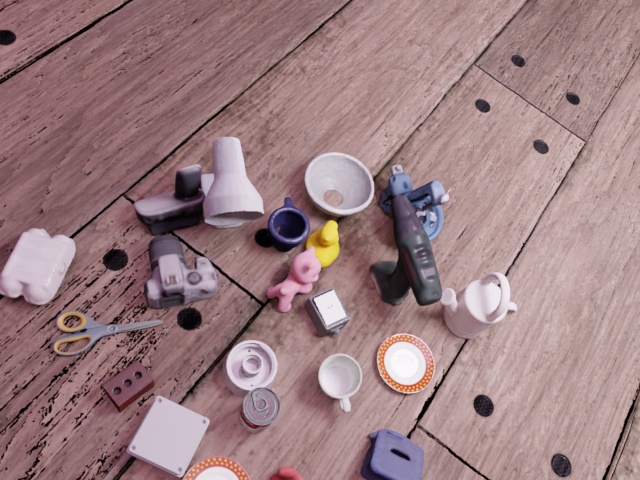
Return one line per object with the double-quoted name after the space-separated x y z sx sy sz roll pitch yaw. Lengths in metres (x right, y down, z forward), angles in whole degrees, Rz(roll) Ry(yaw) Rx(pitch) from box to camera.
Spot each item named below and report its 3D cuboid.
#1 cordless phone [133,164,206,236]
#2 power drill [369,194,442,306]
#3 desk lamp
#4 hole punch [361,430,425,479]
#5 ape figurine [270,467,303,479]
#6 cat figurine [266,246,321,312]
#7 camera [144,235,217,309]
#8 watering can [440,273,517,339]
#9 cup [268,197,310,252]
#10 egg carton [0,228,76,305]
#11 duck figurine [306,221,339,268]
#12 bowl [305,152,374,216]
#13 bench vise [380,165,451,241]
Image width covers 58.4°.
-0.310 -0.098 1.184 0.148 0.185 0.094 -21 70 -23 "cordless phone"
0.177 0.045 1.223 0.076 0.208 0.229 -14 68 -20 "power drill"
-0.194 -0.103 1.200 0.118 0.213 0.203 -5 65 -16 "desk lamp"
0.142 0.419 1.092 0.108 0.091 0.101 26 60 0 "hole punch"
-0.052 0.449 1.027 0.076 0.092 0.078 21 61 -3 "ape figurine"
-0.047 0.078 1.202 0.067 0.117 0.128 43 62 9 "cat figurine"
-0.289 0.055 1.161 0.143 0.100 0.136 -9 66 -18 "camera"
0.342 0.138 1.227 0.173 0.194 0.101 -14 68 -20 "watering can"
-0.075 -0.026 1.260 0.092 0.095 0.117 2 63 -13 "cup"
-0.548 0.051 1.115 0.107 0.069 0.150 15 61 -6 "egg carton"
0.012 0.005 1.272 0.077 0.086 0.104 23 61 -2 "duck figurine"
0.038 -0.119 1.347 0.167 0.074 0.167 6 63 -11 "bowl"
0.207 -0.088 1.292 0.122 0.219 0.207 -31 75 -25 "bench vise"
